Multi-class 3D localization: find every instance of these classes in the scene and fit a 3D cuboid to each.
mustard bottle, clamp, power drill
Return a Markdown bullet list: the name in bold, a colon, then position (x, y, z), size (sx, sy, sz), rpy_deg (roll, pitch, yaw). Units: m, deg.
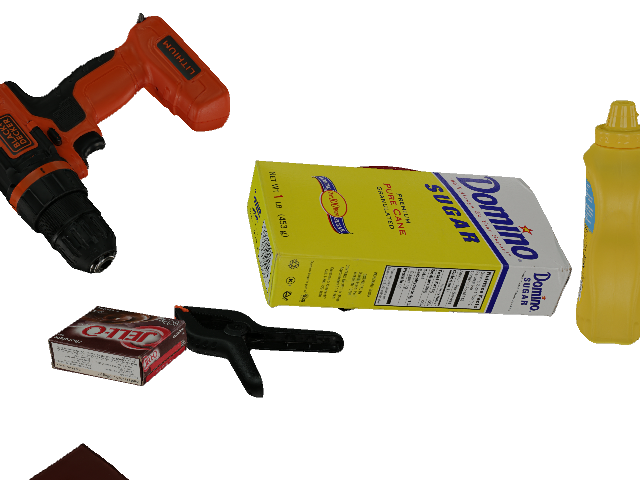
- **mustard bottle**: position (0.242, -0.018, 0.872), size (0.058, 0.192, 0.096), rpy_deg (3, 19, 16)
- **clamp**: position (-0.099, 0.122, 1.261), size (0.210, 0.036, 0.164), rpy_deg (14, 23, 27)
- **power drill**: position (-0.163, -0.082, 0.819), size (0.187, 0.184, 0.057), rpy_deg (-34, -16, -28)

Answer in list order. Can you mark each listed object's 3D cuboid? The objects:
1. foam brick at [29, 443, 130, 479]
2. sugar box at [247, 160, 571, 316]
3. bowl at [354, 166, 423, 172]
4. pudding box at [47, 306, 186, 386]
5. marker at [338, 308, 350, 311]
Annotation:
- **foam brick**: position (-0.096, 0.138, 0.462), size (0.078, 0.051, 0.052), rpy_deg (27, 45, 34)
- **sugar box**: position (0.050, -0.002, 0.634), size (0.176, 0.048, 0.093), rpy_deg (0, 39, -13)
- **bowl**: position (0.076, -0.029, 1.174), size (0.162, 0.055, 0.162), rpy_deg (4, 25, -2)
- **pudding box**: position (-0.208, 0.107, 1.100), size (0.114, 0.039, 0.089), rpy_deg (5, 21, 22)
- **marker**: position (0.053, 0.048, 0.953), size (0.020, 0.020, 0.120), rpy_deg (0, 3, 38)
